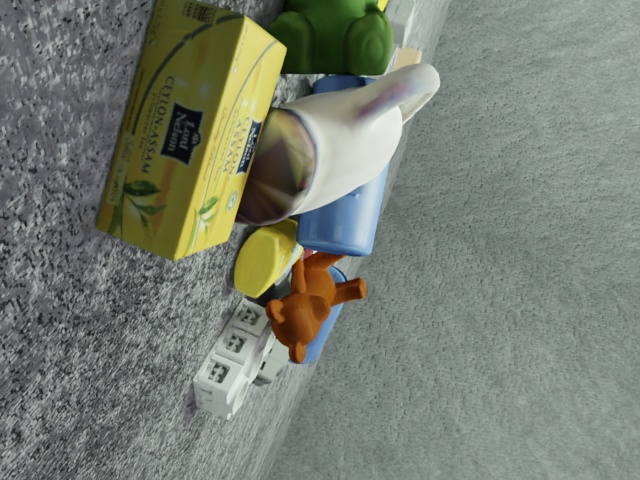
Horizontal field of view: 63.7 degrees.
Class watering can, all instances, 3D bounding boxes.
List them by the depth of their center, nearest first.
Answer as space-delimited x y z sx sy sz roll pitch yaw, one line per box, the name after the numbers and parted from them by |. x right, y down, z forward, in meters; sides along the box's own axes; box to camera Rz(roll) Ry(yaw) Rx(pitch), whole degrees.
-0.024 -0.077 0.558 0.227 0.104 0.342 -27 177 -42 | watering can

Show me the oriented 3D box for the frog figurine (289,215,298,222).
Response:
0.003 -0.044 0.878 0.140 0.123 0.156 -90 180 -56 | frog figurine
